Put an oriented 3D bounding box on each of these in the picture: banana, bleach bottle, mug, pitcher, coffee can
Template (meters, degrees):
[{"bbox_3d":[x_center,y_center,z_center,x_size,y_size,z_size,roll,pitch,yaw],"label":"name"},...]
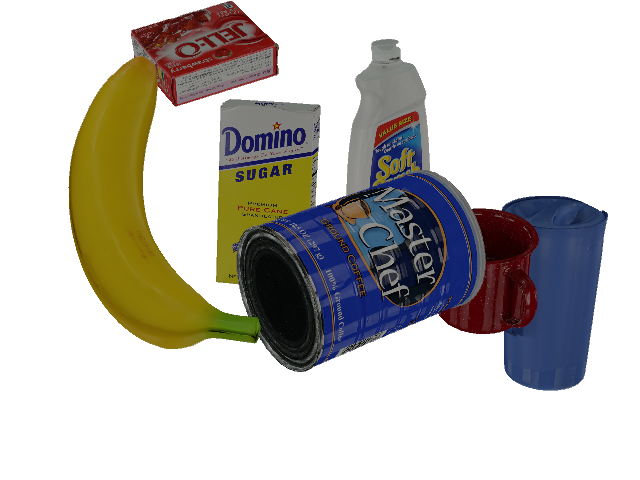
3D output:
[{"bbox_3d":[-0.093,-0.016,0.540,0.069,0.198,0.037,-13,-35,-17],"label":"banana"},{"bbox_3d":[0.070,-0.094,1.181,0.102,0.251,0.068,-10,23,-12],"label":"bleach bottle"},{"bbox_3d":[0.150,0.034,0.941,0.093,0.081,0.117,-19,35,-26],"label":"mug"},{"bbox_3d":[0.292,0.071,1.402,0.149,0.243,0.144,5,21,15],"label":"pitcher"},{"bbox_3d":[0.028,0.019,0.736,0.140,0.103,0.103,-20,10,-29],"label":"coffee can"}]

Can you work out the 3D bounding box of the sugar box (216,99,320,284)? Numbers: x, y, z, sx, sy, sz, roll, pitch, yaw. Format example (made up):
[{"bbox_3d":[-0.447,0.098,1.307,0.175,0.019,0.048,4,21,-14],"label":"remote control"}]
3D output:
[{"bbox_3d":[-0.051,-0.045,1.030,0.093,0.176,0.048,4,16,8],"label":"sugar box"}]

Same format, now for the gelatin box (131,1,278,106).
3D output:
[{"bbox_3d":[-0.086,-0.142,0.798,0.089,0.030,0.073,-22,47,-22],"label":"gelatin box"}]
